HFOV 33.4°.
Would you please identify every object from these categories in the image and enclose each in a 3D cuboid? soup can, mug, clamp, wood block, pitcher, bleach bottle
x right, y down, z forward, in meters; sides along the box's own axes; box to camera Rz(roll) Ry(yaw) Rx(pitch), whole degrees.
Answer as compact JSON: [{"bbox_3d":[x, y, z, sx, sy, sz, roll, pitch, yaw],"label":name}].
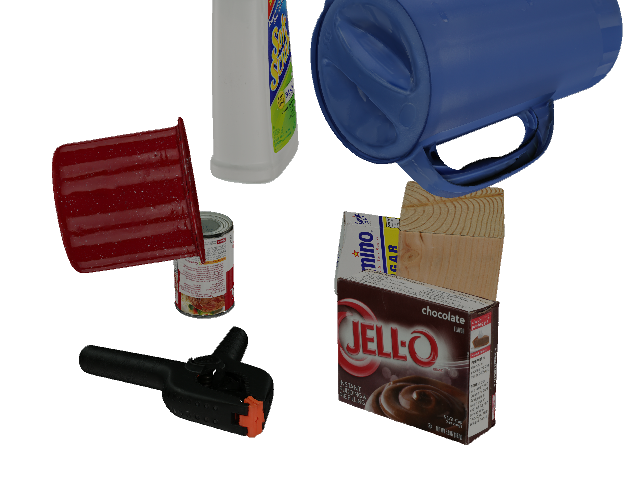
[{"bbox_3d":[-0.131,0.026,1.193,0.068,0.102,0.068,1,25,-1],"label":"soup can"},{"bbox_3d":[-0.120,-0.025,0.679,0.081,0.093,0.117,-9,0,-4],"label":"mug"},{"bbox_3d":[-0.094,0.118,0.929,0.164,0.036,0.210,-9,16,-36],"label":"clamp"},{"bbox_3d":[0.114,0.058,0.989,0.091,0.206,0.090,5,32,7],"label":"wood block"},{"bbox_3d":[0.126,-0.140,0.835,0.242,0.149,0.145,-18,34,-34],"label":"pitcher"},{"bbox_3d":[-0.062,-0.183,0.937,0.068,0.251,0.102,7,31,16],"label":"bleach bottle"}]

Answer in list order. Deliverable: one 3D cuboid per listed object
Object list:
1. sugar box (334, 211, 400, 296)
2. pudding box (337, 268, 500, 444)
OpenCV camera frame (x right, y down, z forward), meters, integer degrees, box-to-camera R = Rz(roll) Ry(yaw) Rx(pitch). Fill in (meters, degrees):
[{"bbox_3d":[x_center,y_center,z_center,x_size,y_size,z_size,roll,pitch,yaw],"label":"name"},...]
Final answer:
[{"bbox_3d":[0.107,0.025,1.207,0.176,0.093,0.048,5,22,-3],"label":"sugar box"},{"bbox_3d":[0.062,0.074,0.706,0.114,0.090,0.039,12,20,39],"label":"pudding box"}]
